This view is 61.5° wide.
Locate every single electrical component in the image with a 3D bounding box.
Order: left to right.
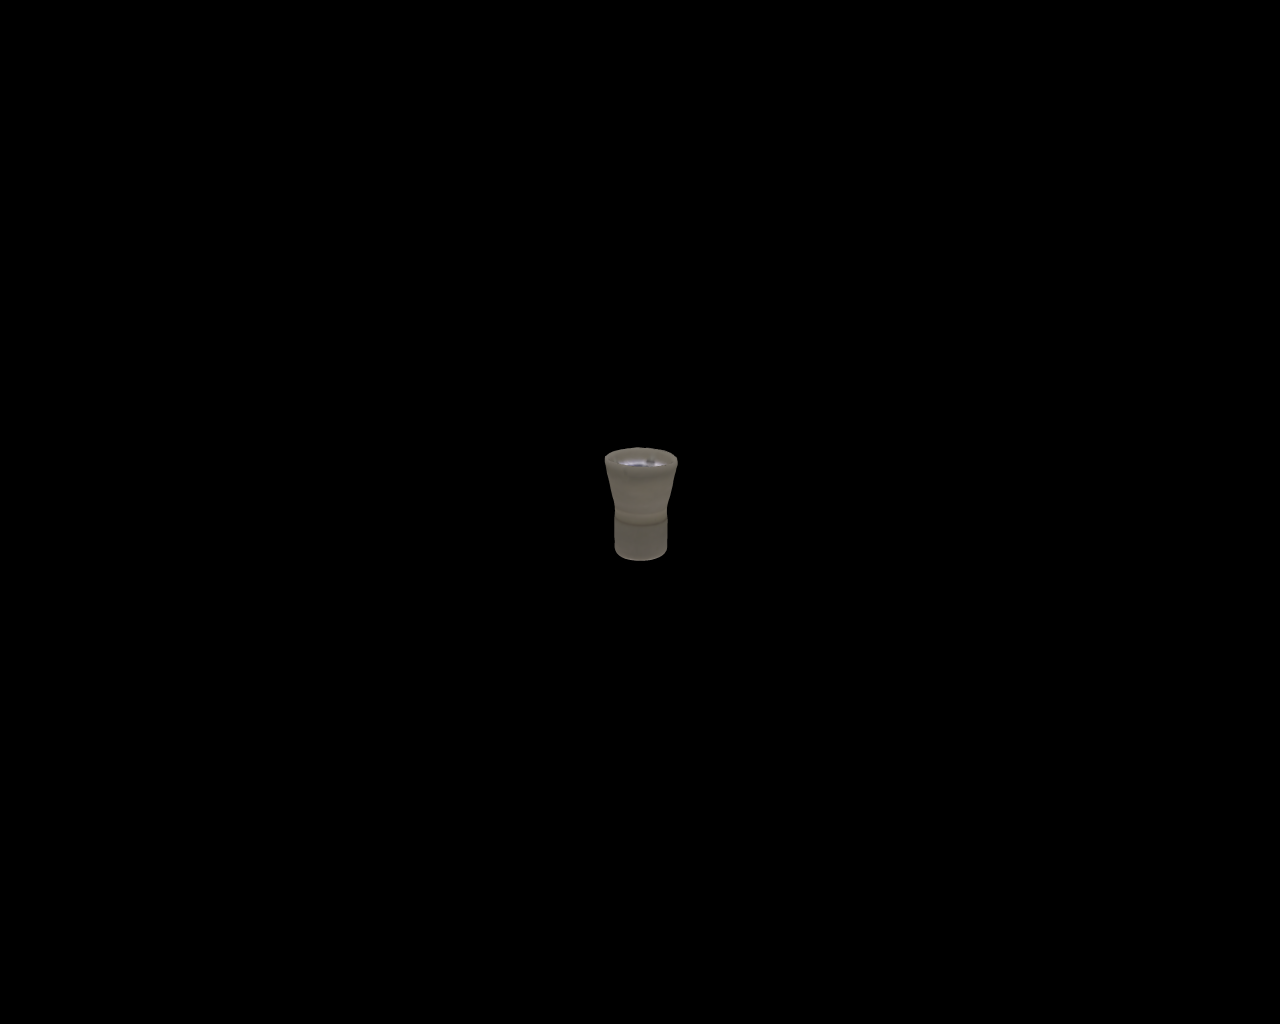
[{"bbox_3d":[0.001,-0.003,0.650,0.044,0.065,0.044,0,19,0],"label":"electrical component"}]
